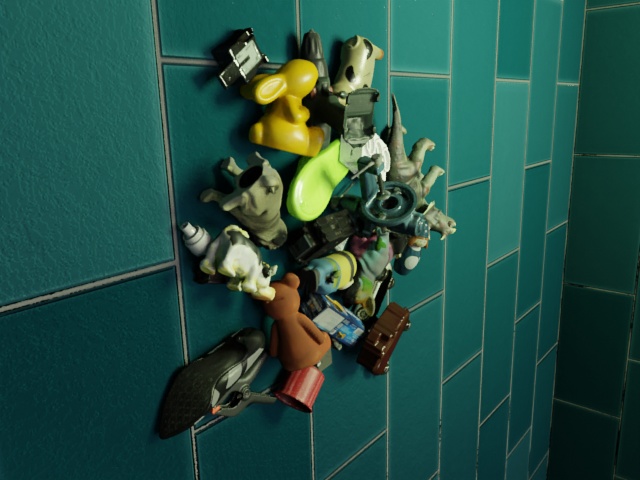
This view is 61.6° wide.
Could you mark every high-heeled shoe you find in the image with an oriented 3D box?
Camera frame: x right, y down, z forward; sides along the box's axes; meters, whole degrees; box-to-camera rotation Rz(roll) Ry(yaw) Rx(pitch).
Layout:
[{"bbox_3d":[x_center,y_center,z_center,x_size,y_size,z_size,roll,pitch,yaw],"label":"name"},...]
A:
[{"bbox_3d":[-0.197,0.263,1.006,0.249,0.086,0.145,-48,165,-10],"label":"high-heeled shoe"}]

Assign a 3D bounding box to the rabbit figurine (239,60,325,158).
[{"bbox_3d":[-0.067,-0.254,0.999,0.162,0.122,0.173,13,104,-31],"label":"rabbit figurine"}]

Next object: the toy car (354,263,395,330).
[{"bbox_3d":[0.137,0.146,1.376,0.073,0.056,0.201,46,63,-53],"label":"toy car"}]

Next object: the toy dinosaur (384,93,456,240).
[{"bbox_3d":[0.214,-0.156,1.367,0.404,0.131,0.192,50,60,-36],"label":"toy dinosaur"}]

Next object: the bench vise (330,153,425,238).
[{"bbox_3d":[0.113,-0.096,1.136,0.129,0.224,0.240,-46,145,-21],"label":"bench vise"}]

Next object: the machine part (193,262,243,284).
[{"bbox_3d":[-0.171,0.058,0.996,0.139,0.039,0.084,5,102,-52],"label":"machine part"}]

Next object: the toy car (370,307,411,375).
[{"bbox_3d":[0.187,0.273,1.463,0.202,0.053,0.089,-61,142,-16],"label":"toy car"}]

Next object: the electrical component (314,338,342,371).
[{"bbox_3d":[0.005,0.267,1.247,0.102,0.045,0.078,-19,110,-47],"label":"electrical component"}]

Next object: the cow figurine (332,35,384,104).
[{"bbox_3d":[0.066,-0.345,1.165,0.127,0.086,0.194,16,87,-57],"label":"cow figurine"}]

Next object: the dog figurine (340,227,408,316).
[{"bbox_3d":[0.124,0.070,1.308,0.191,0.109,0.219,2,100,-53],"label":"dog figurine"}]

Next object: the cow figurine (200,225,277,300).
[{"bbox_3d":[-0.132,0.045,0.963,0.167,0.068,0.098,44,57,-50],"label":"cow figurine"}]

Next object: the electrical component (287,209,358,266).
[{"bbox_3d":[-0.002,-0.003,1.124,0.134,0.115,0.058,-22,76,-45],"label":"electrical component"}]

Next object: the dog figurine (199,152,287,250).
[{"bbox_3d":[-0.094,-0.052,0.969,0.121,0.173,0.190,-54,128,-13],"label":"dog figurine"}]

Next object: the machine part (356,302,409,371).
[{"bbox_3d":[0.158,0.240,1.333,0.179,0.056,0.179,-53,163,-23],"label":"machine part"}]

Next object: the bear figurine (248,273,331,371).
[{"bbox_3d":[-0.064,0.163,1.100,0.132,0.120,0.195,-32,100,-84],"label":"bear figurine"}]

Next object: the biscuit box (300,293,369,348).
[{"bbox_3d":[0.036,0.183,1.239,0.059,0.063,0.202,-42,139,7],"label":"biscuit box"}]

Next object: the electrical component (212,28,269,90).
[{"bbox_3d":[-0.148,-0.307,0.940,0.119,0.048,0.074,-57,136,-25],"label":"electrical component"}]

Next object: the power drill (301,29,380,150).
[{"bbox_3d":[0.021,-0.274,1.034,0.086,0.208,0.231,-16,122,-35],"label":"power drill"}]

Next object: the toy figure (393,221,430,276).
[{"bbox_3d":[0.239,0.020,1.371,0.064,0.058,0.154,-11,134,-46],"label":"toy figure"}]

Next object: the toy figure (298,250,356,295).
[{"bbox_3d":[0.021,0.071,1.163,0.180,0.082,0.089,-2,124,-60],"label":"toy figure"}]
